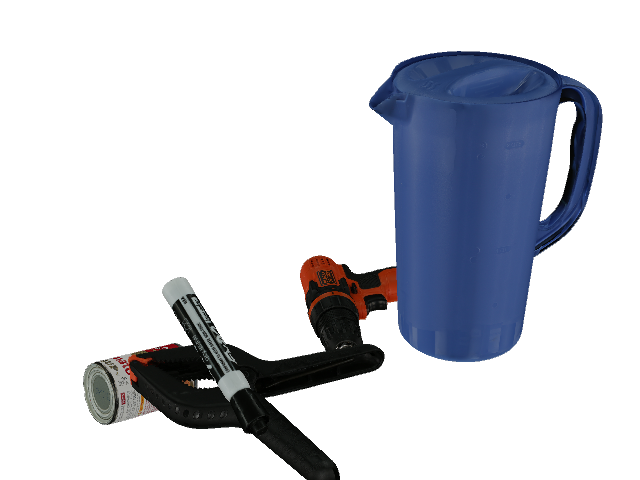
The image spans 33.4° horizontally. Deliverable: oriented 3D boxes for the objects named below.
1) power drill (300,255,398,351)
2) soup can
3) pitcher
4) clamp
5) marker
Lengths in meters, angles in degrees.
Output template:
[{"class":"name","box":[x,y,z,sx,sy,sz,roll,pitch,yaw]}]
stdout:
[{"class":"power drill","box":[0.077,0.065,1.158,0.187,0.057,0.184,-4,28,-9]},{"class":"soup can","box":[-0.192,0.152,1.135,0.102,0.068,0.069,-10,6,-41]},{"class":"pitcher","box":[0.132,-0.027,0.881,0.149,0.243,0.144,17,32,30]},{"class":"clamp","box":[-0.055,0.119,0.880,0.210,0.036,0.164,13,32,19]},{"class":"marker","box":[-0.066,0.073,0.676,0.020,0.121,0.020,-26,-30,-17]}]
